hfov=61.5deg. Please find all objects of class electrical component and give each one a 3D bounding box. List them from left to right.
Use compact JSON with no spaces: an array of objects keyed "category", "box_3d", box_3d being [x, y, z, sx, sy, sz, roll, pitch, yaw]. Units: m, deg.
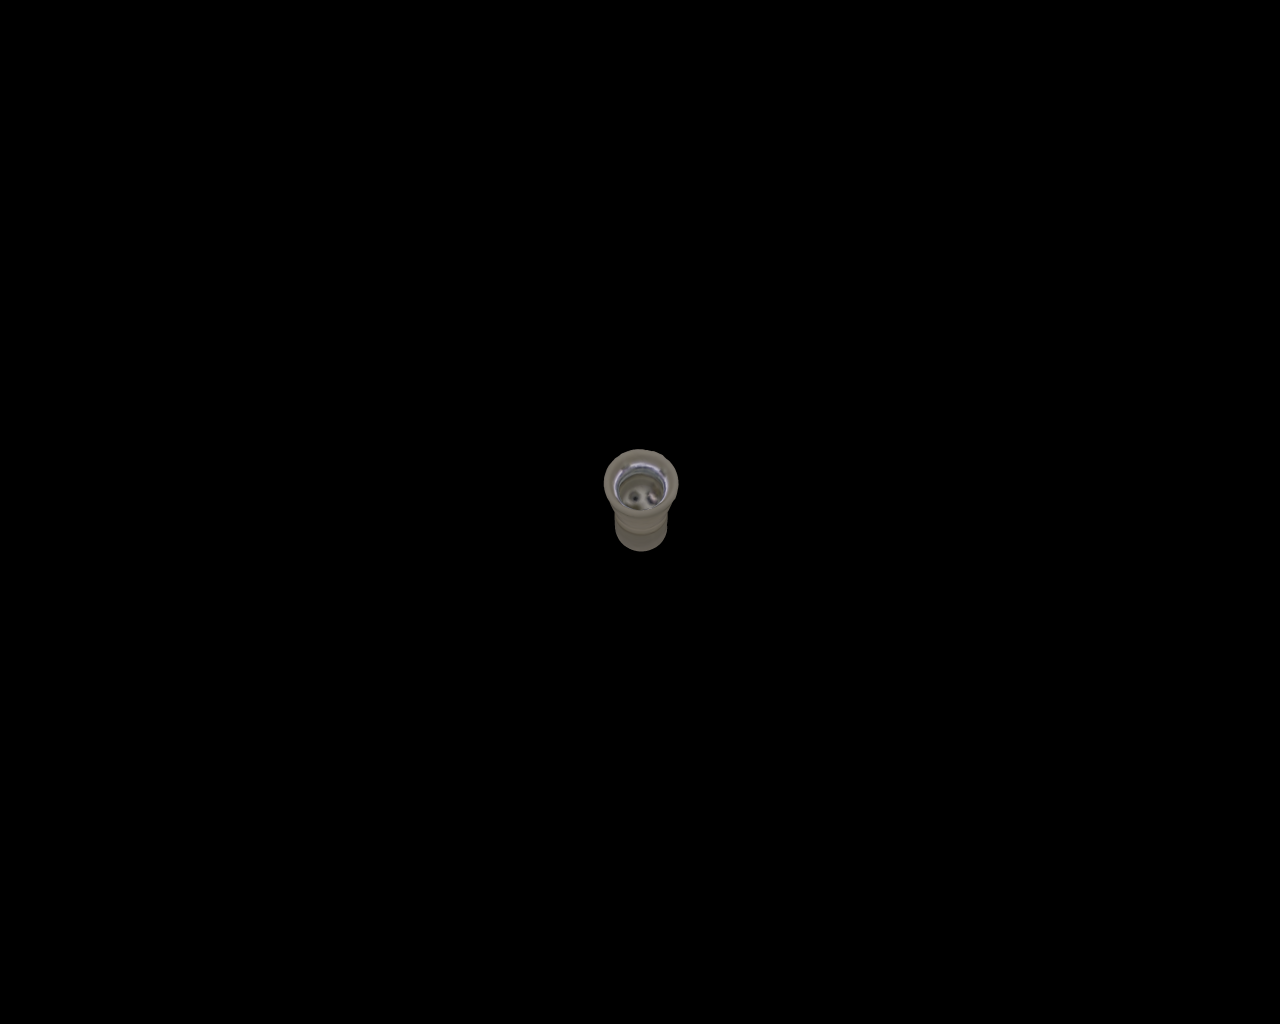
[{"category":"electrical component","box_3d":[0.001,-0.003,0.650,0.044,0.044,0.065,0,-29,0]}]
